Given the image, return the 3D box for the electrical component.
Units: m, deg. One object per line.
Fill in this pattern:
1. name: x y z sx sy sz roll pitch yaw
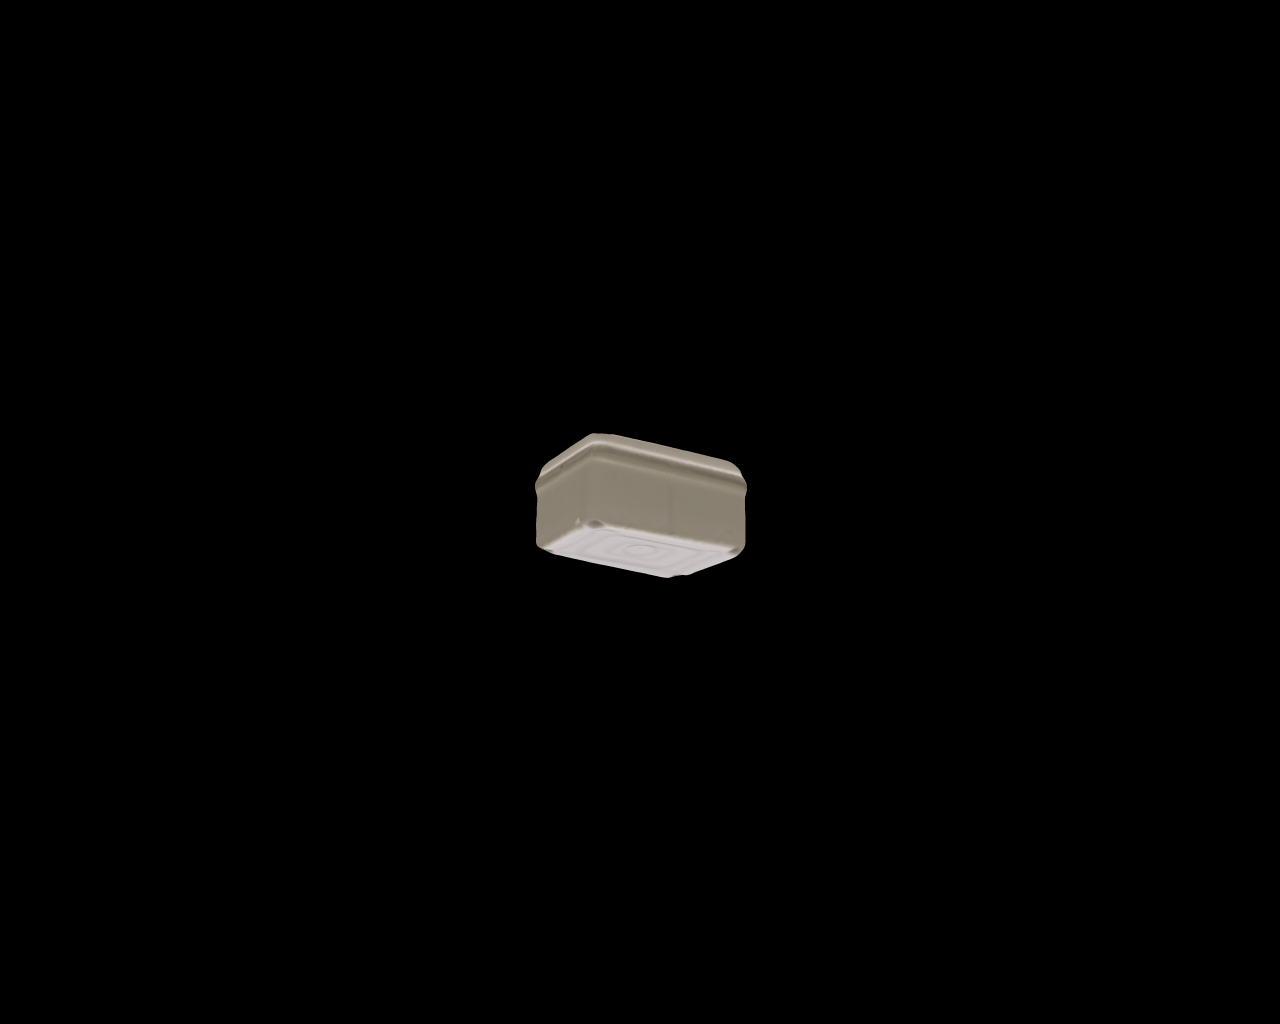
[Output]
1. electrical component: 0.001 -0.003 0.650 0.113 0.057 0.078 12 -23 -31
